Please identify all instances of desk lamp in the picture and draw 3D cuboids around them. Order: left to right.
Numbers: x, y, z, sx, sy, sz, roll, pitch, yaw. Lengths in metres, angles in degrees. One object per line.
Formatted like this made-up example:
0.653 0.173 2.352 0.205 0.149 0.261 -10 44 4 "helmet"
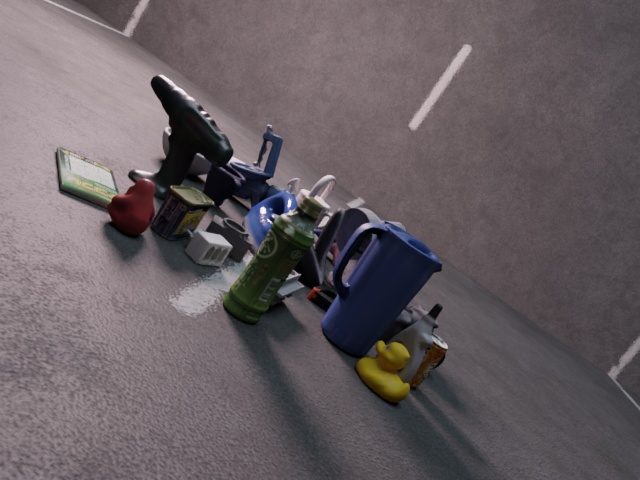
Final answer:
0.106 0.034 1.380 0.204 0.213 0.117 20 19 -50 "desk lamp"

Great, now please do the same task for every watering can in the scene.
-0.027 -0.106 1.613 0.173 0.194 0.101 35 12 0 "watering can"

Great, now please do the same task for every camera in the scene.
0.209 0.208 1.251 0.144 0.100 0.136 26 14 -35 "camera"

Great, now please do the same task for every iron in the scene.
-0.091 -0.038 1.300 0.119 0.141 0.258 30 13 -20 "iron"

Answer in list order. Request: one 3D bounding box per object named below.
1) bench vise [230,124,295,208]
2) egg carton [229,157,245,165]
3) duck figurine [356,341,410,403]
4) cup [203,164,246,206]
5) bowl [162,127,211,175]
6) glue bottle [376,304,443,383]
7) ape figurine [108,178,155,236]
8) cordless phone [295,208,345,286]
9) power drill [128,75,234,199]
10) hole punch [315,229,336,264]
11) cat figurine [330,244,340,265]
-0.142 -0.183 1.540 0.208 0.219 0.121 32 12 -13 "bench vise"
-0.254 -0.196 1.651 0.151 0.069 0.107 22 17 -46 "egg carton"
0.123 0.223 0.999 0.104 0.086 0.078 43 14 33 "duck figurine"
-0.231 -0.122 1.362 0.092 0.095 0.117 24 16 -43 "cup"
-0.341 -0.216 1.479 0.167 0.074 0.167 33 12 -8 "bowl"
0.171 0.188 1.052 0.037 0.173 0.078 22 17 -47 "glue bottle"
-0.299 -0.059 0.938 0.078 0.092 0.076 27 14 -33 "ape figurine"
0.012 0.005 1.308 0.094 0.185 0.147 34 12 -5 "cordless phone"
-0.303 -0.199 1.191 0.229 0.208 0.076 36 12 5 "power drill"
-0.019 -0.004 1.485 0.109 0.091 0.100 20 19 -51 "hole punch"
0.068 0.014 1.590 0.127 0.117 0.067 36 12 7 "cat figurine"
